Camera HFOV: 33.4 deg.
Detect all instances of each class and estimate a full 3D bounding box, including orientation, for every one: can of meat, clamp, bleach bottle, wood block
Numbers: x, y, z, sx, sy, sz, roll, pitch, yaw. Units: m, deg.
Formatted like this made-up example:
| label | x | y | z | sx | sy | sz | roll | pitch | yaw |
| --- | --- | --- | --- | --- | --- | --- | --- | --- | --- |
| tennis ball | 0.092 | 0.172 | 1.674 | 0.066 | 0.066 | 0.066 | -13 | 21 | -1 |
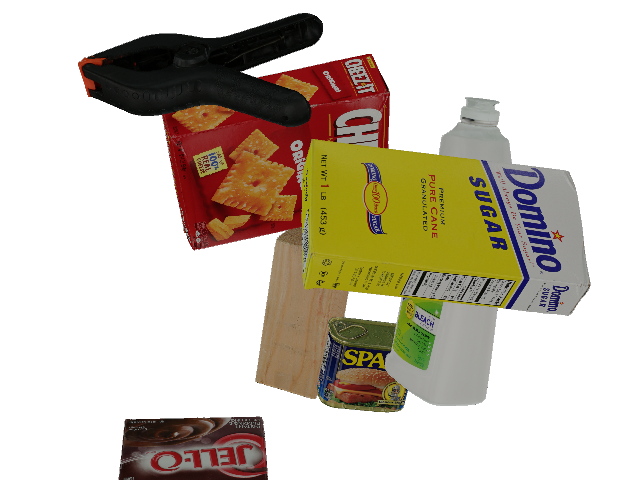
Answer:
| label | x | y | z | sx | sy | sz | roll | pitch | yaw |
| --- | --- | --- | --- | --- | --- | --- | --- | --- | --- |
| can of meat | 0.051 | 0.136 | 1.158 | 0.102 | 0.084 | 0.057 | 7 | 22 | -10 |
| clamp | -0.078 | -0.123 | 0.741 | 0.171 | 0.039 | 0.120 | 6 | 37 | 12 |
| bleach bottle | 0.113 | 0.006 | 0.896 | 0.068 | 0.251 | 0.103 | 1 | 14 | -23 |
| wood block | -0.020 | 0.093 | 1.432 | 0.090 | 0.206 | 0.090 | 14 | 20 | 14 |

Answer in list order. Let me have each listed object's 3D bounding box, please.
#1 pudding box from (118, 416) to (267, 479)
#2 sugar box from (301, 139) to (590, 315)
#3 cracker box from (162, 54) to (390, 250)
| label | x | y | z | sx | sy | sz | roll | pitch | yaw |
| --- | --- | --- | --- | --- | --- | --- | --- | --- | --- |
| pudding box | -0.097 | 0.176 | 0.819 | 0.113 | 0.039 | 0.090 | -2 | 25 | -5 |
| sugar box | 0.077 | -0.009 | 0.677 | 0.176 | 0.093 | 0.048 | 4 | -34 | -6 |
| cracker box | -0.041 | -0.084 | 1.064 | 0.213 | 0.072 | 0.164 | -12 | -41 | -9 |
